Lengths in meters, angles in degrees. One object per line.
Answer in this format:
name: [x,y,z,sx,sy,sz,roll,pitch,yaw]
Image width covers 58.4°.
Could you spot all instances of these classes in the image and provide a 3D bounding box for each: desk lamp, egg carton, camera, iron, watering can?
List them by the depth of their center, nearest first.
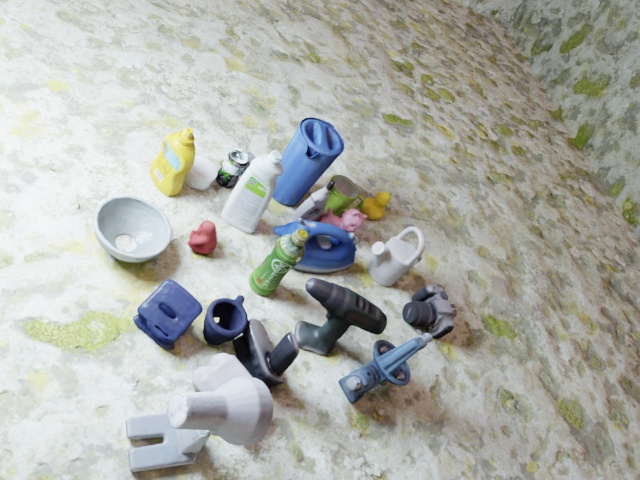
desk lamp: [-0.214,0.326,1.019,0.204,0.213,0.118,3,54,-34]
egg carton: [-0.185,0.306,1.164,0.150,0.069,0.107,48,43,6]
iron: [0.014,0.005,1.503,0.259,0.141,0.118,11,51,-30]
watering can: [0.217,0.040,1.585,0.173,0.193,0.101,-18,68,-43]
camera: [0.300,0.189,1.594,0.137,0.100,0.143,10,51,-30]

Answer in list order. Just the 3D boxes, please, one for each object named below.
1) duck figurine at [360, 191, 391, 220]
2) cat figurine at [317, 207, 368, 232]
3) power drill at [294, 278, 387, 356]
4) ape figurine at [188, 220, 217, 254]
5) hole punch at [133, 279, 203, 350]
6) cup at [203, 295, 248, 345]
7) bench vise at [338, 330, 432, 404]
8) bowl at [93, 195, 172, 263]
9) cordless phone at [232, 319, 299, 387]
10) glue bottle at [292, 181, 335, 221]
duck figurine: [0.179,-0.114,1.764,0.105,0.086,0.077,-27,74,-46]
cat figurine: [0.066,-0.058,1.611,0.128,0.117,0.067,22,46,-21]
power drill: [0.027,0.181,1.320,0.230,0.208,0.075,21,46,-21]
ape figurine: [-0.271,-0.014,1.346,0.076,0.092,0.078,48,43,7]
hole punch: [-0.311,0.153,1.180,0.109,0.091,0.101,41,42,-1]
cup: [-0.208,0.176,1.235,0.092,0.094,0.118,36,43,-6]
bench vise: [0.159,0.296,1.314,0.121,0.219,0.208,45,42,4]
bowl: [-0.415,-0.012,1.252,0.168,0.074,0.167,20,47,-22]
cordless phone: [-0.100,0.219,1.212,0.094,0.184,0.147,-6,60,-39]
glue bottle: [-0.007,-0.105,1.555,0.078,0.173,0.037,-13,64,-42]
